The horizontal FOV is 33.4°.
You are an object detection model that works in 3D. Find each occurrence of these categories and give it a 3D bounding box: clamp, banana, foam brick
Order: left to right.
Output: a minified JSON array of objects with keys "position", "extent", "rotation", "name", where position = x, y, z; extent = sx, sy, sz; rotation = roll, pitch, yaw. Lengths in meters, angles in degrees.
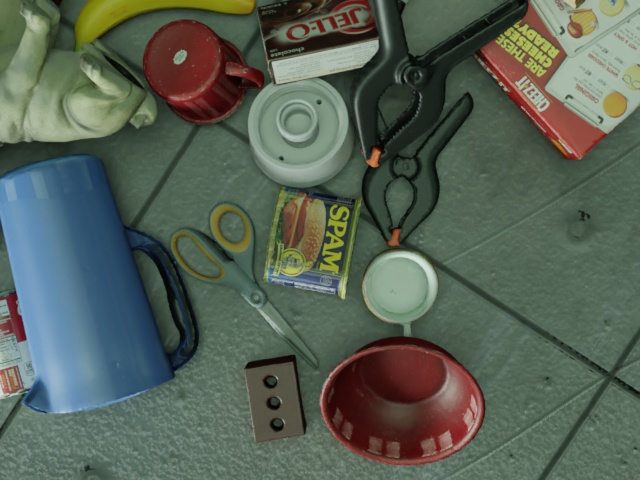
[{"position":[-0.167,-0.236,1.079],"extent":[0.198,0.037,0.069],"rotation":[-17,109,2],"name":"banana"},{"position":[-0.045,0.161,1.086],"extent":[0.053,0.051,0.078],"rotation":[-9,93,1],"name":"foam brick"},{"position":[0.095,-0.079,1.081],"extent":[0.120,0.039,0.171],"rotation":[0,96,6],"name":"clamp"},{"position":[0.097,-0.165,1.014],"extent":[0.164,0.036,0.210],"rotation":[9,117,-15],"name":"clamp"}]

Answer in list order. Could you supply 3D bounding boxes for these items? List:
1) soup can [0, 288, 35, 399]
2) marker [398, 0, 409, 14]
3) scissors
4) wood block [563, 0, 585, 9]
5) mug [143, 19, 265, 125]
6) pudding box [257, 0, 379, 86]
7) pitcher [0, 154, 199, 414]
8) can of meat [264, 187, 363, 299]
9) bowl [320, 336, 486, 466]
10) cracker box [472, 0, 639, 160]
[{"position":[-0.317,0.104,1.077],"extent":[0.068,0.068,0.102],"rotation":[-14,93,1],"name":"soup can"},{"position":[0.095,-0.272,1.082],"extent":[0.020,0.020,0.121],"rotation":[28,92,-1],"name":"marker"},{"position":[-0.060,0.039,1.098],"extent":[0.201,0.016,0.096],"rotation":[34,92,-1],"name":"scissors"},{"position":[0.190,-0.323,1.002],"extent":[0.090,0.090,0.206],"rotation":[-46,65,-1],"name":"wood block"},{"position":[-0.112,-0.165,1.045],"extent":[0.117,0.081,0.093],"rotation":[11,86,12],"name":"mug"},{"position":[-0.001,-0.202,1.052],"extent":[0.113,0.090,0.039],"rotation":[-14,137,1],"name":"pudding box"},{"position":[-0.227,0.041,1.053],"extent":[0.145,0.149,0.243],"rotation":[-16,89,17],"name":"pitcher"},{"position":[-0.007,0.001,1.069],"extent":[0.084,0.057,0.102],"rotation":[10,78,3],"name":"can of meat"},{"position":[0.083,0.150,1.063],"extent":[0.162,0.055,0.162],"rotation":[4,125,5],"name":"bowl"},{"position":[0.276,-0.209,1.058],"extent":[0.214,0.072,0.164],"rotation":[-42,90,3],"name":"cracker box"}]
